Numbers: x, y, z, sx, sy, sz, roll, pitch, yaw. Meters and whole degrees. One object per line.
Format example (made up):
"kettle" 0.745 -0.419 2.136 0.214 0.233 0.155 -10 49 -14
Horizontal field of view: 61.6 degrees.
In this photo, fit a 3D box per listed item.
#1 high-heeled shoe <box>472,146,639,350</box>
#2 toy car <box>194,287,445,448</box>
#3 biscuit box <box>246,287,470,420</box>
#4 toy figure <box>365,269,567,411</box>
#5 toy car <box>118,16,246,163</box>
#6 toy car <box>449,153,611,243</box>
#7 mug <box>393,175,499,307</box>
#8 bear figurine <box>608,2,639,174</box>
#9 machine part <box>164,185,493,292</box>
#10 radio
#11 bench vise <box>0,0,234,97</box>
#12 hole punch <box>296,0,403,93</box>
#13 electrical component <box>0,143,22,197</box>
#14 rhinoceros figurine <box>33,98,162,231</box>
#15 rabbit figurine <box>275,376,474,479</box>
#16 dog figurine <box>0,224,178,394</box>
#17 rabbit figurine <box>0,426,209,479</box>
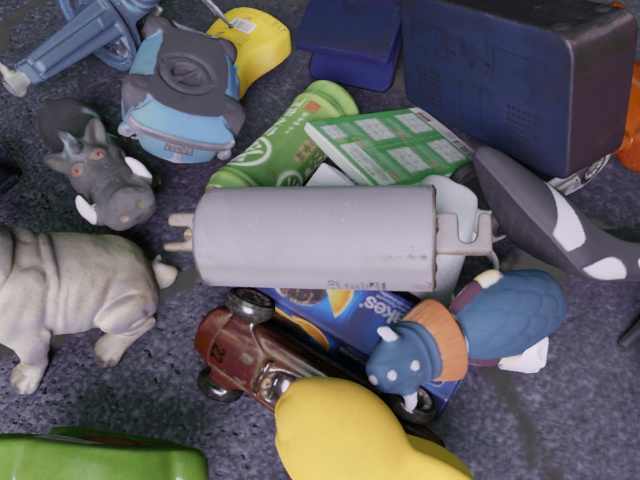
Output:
"high-heeled shoe" 0.248 -0.020 0.445 0.145 0.086 0.248 -43 102 -2
"toy car" -0.009 0.113 0.394 0.202 0.053 0.089 29 105 18
"biscuit box" 0.023 0.065 0.444 0.203 0.062 0.059 27 62 18
"toy figure" 0.097 0.065 0.371 0.154 0.057 0.064 -18 67 -16
"toy car" -0.137 -0.130 0.517 0.109 0.103 0.162 10 53 -25
"toy car" 0.202 -0.061 0.534 0.202 0.056 0.074 -29 55 -20
"mug" 0.099 0.005 0.454 0.110 0.080 0.107 25 80 17
"bear figurine" 0.289 -0.164 0.501 0.120 0.132 0.196 -27 80 -24
"machine part" -0.001 -0.001 0.393 0.243 0.079 0.079 1 56 11
"radio" 0.170 -0.164 0.507 0.073 0.130 0.230 -29 42 -16
"bench vise" -0.239 -0.240 0.589 0.224 0.128 0.240 13 54 44
"hole punch" 0.040 -0.239 0.604 0.142 0.092 0.115 14 92 13
"electrical component" -0.346 -0.067 0.542 0.119 0.047 0.075 23 60 14
"rhinoceros figurine" -0.206 -0.074 0.504 0.073 0.112 0.190 -38 55 -11
"rabbit figurine" 0.022 0.165 0.309 0.162 0.122 0.173 -5 86 0
"dog figurine" -0.208 0.015 0.403 0.172 0.190 0.121 -33 62 -22
"rabbit figurine" -0.136 0.213 0.336 0.159 0.121 0.170 8 74 -3
